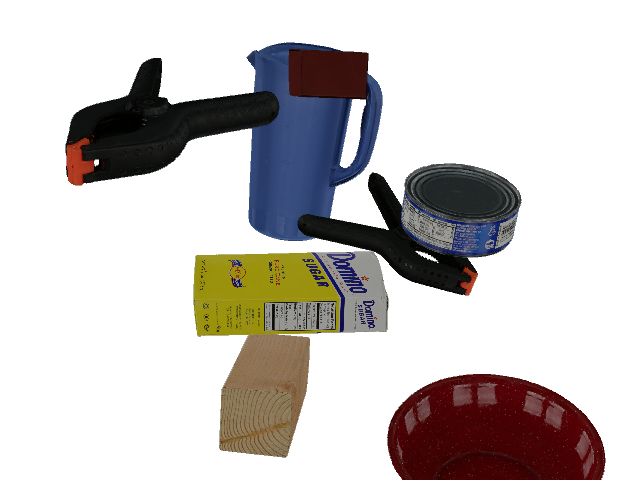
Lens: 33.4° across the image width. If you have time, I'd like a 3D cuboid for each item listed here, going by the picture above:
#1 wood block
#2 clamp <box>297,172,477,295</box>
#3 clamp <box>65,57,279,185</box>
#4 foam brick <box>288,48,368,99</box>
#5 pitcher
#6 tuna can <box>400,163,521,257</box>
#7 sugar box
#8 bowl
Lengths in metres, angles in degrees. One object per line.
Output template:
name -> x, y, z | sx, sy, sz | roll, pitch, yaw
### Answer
wood block -> -0.071, 0.202, 1.435 | 0.091, 0.090, 0.206 | 5, 15, 4
clamp -> 0.086, 0.001, 1.255 | 0.210, 0.036, 0.164 | 38, 43, 26
clamp -> -0.125, -0.088, 0.755 | 0.120, 0.039, 0.171 | 20, 32, 34
foam brick -> 0.008, -0.181, 1.165 | 0.078, 0.051, 0.053 | 0, 11, -16
pitcher -> -0.020, -0.124, 1.374 | 0.144, 0.243, 0.149 | -2, 24, -21
tuna can -> 0.103, -0.023, 0.787 | 0.086, 0.034, 0.086 | 4, 31, -3
sugar box -> -0.029, 0.048, 0.998 | 0.176, 0.048, 0.093 | -4, 27, -4
bowl -> 0.131, 0.173, 0.813 | 0.162, 0.055, 0.162 | 0, 33, 0
